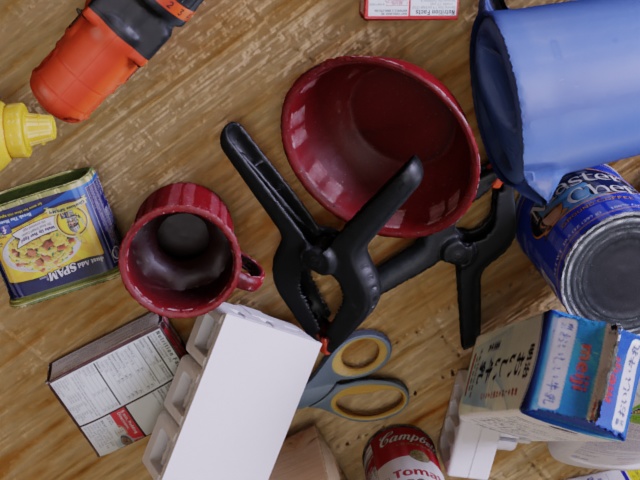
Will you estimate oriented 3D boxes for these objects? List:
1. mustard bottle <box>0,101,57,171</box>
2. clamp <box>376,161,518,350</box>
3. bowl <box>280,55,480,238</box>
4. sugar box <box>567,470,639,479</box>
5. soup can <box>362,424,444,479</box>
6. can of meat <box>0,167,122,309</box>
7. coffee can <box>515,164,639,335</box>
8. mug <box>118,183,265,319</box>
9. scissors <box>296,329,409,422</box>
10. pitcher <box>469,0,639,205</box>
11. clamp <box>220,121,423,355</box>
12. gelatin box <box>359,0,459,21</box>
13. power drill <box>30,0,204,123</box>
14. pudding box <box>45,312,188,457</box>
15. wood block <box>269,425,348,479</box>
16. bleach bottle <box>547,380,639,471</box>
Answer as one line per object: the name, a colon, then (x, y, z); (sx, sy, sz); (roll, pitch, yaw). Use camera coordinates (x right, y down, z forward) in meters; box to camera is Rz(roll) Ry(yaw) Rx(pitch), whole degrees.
mustard bottle: (-0.293, -0.074, 0.790); (0.191, 0.096, 0.058); (-6, 110, -3)
clamp: (0.101, 0.007, 0.884); (0.120, 0.039, 0.172); (12, 113, -15)
bowl: (0.053, -0.081, 0.816); (0.162, 0.055, 0.162); (17, 134, 18)
sugar box: (0.314, 0.254, 0.993); (0.176, 0.048, 0.093); (-10, 112, 3)
soup can: (0.076, 0.216, 0.927); (0.068, 0.102, 0.068); (-1, 111, -4)
can of meat: (-0.211, -0.004, 0.845); (0.102, 0.057, 0.084); (-18, 109, 1)
coffee can: (0.218, 0.003, 0.838); (0.102, 0.140, 0.103); (-2, 111, -4)
mug: (-0.098, 0.008, 0.845); (0.117, 0.081, 0.093); (21, 107, -12)
scissors: (-0.020, 0.122, 0.930); (0.201, 0.016, 0.096); (2, 109, -5)
pitcher: (0.239, -0.136, 0.802); (0.242, 0.145, 0.149); (-12, 126, -4)
clamp: (-0.006, 0.001, 0.854); (0.165, 0.036, 0.210); (19, 131, 18)
gelatin box: (0.068, -0.211, 0.804); (0.073, 0.030, 0.089); (-2, 111, -6)
power drill: (-0.113, -0.172, 0.719); (0.184, 0.187, 0.057); (-42, 107, 12)
pudding box: (-0.161, 0.122, 0.907); (0.113, 0.039, 0.090); (-27, 112, 3)
wood block: (-0.073, 0.260, 0.933); (0.206, 0.091, 0.090); (-25, 120, 4)
bleach bottle: (0.265, 0.124, 0.844); (0.102, 0.251, 0.068); (5, 66, -7)
